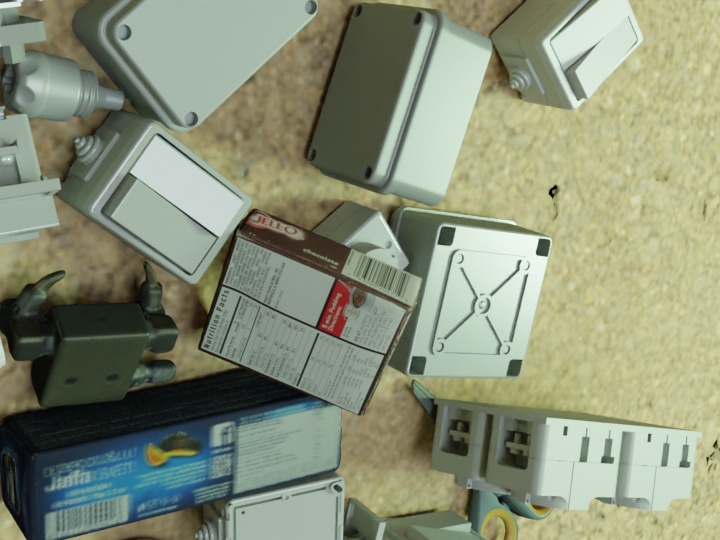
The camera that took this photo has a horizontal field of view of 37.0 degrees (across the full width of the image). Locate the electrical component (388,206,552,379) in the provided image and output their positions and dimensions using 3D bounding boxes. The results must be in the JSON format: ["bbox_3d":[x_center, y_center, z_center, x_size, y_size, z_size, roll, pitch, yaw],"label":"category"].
[{"bbox_3d":[0.068,0.017,0.749,0.109,0.056,0.108,5,102,-36],"label":"electrical component"}]

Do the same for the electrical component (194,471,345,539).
[{"bbox_3d":[-0.065,0.158,0.702,0.096,0.061,0.061,-7,110,-25],"label":"electrical component"}]

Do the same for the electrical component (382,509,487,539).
[{"bbox_3d":[0.058,0.217,0.801,0.096,0.062,0.061,8,100,-36],"label":"electrical component"}]

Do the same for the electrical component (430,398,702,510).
[{"bbox_3d":[0.154,0.138,0.801,0.186,0.105,0.060,11,85,-40],"label":"electrical component"}]

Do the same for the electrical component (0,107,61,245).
[{"bbox_3d":[-0.219,-0.038,0.526,0.121,0.079,0.063,-13,90,-31],"label":"electrical component"}]

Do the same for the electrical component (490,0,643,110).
[{"bbox_3d":[0.142,-0.156,0.741,0.096,0.061,0.061,-45,125,-15],"label":"electrical component"}]

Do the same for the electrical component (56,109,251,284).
[{"bbox_3d":[-0.117,-0.044,0.598,0.096,0.061,0.061,39,82,-37],"label":"electrical component"}]

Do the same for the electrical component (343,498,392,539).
[{"bbox_3d":[-0.014,0.207,0.762,0.064,0.042,0.081,8,99,-32],"label":"electrical component"}]

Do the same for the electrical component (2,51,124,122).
[{"bbox_3d":[-0.156,-0.095,0.572,0.061,0.035,0.035,5,101,-38],"label":"electrical component"}]

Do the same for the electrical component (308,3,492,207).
[{"bbox_3d":[0.023,-0.103,0.666,0.057,0.078,0.113,14,97,-40],"label":"electrical component"}]

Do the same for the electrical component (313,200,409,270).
[{"bbox_3d":[0.000,0.000,0.683,0.066,0.077,0.047,-42,124,-17],"label":"electrical component"}]

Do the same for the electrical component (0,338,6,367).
[{"bbox_3d":[-0.222,0.043,0.564,0.062,0.043,0.043,-19,115,-27],"label":"electrical component"}]

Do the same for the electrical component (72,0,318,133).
[{"bbox_3d":[-0.088,-0.139,0.590,0.113,0.057,0.078,-46,125,-14],"label":"electrical component"}]
